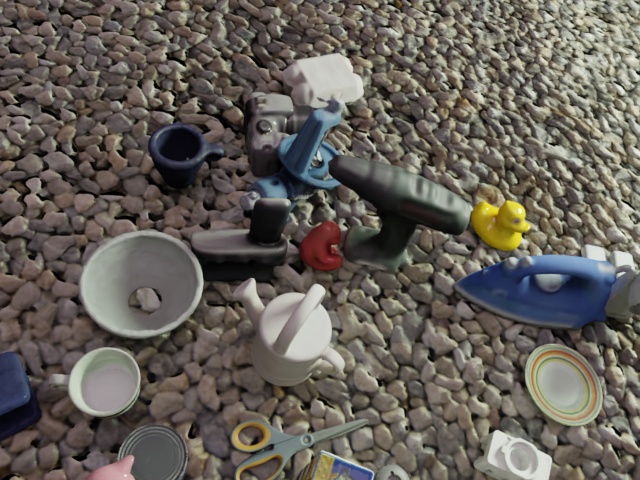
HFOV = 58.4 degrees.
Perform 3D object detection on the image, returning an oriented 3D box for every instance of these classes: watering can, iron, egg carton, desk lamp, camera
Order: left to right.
[{"bbox_3d":[-0.063,-0.199,1.017,0.137,0.101,0.143,-3,61,-15],"label":"camera"},{"bbox_3d":[-0.042,0.121,0.777,0.173,0.194,0.101,16,58,-3],"label":"watering can"},{"bbox_3d":[0.006,-0.303,1.113,0.150,0.069,0.107,-18,65,-22],"label":"egg carton"},{"bbox_3d":[0.364,0.064,0.938,0.258,0.141,0.118,6,59,-9],"label":"iron"},{"bbox_3d":[0.535,0.056,0.940,0.118,0.213,0.203,12,58,-6],"label":"desk lamp"}]

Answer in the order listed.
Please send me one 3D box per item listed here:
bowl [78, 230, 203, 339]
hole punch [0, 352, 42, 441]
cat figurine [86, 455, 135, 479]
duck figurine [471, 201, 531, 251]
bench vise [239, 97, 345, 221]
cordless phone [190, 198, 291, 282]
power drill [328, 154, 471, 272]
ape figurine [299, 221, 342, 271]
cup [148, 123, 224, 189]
[{"bbox_3d":[-0.253,0.074,0.826,0.167,0.074,0.167,6,59,-10],"label":"bowl"},{"bbox_3d":[-0.418,0.194,0.707,0.109,0.091,0.101,-25,68,-25],"label":"hole punch"},{"bbox_3d":[-0.263,0.309,0.659,0.128,0.117,0.067,-27,69,-25],"label":"cat figurine"},{"bbox_3d":[0.327,-0.039,1.023,0.104,0.086,0.078,43,60,13],"label":"duck figurine"},{"bbox_3d":[-0.026,-0.113,0.905,0.121,0.219,0.208,31,58,6],"label":"bench vise"},{"bbox_3d":[-0.116,-0.015,0.846,0.148,0.185,0.094,-3,61,-15],"label":"cordless phone"},{"bbox_3d":[0.105,-0.037,0.897,0.229,0.208,0.075,13,58,-5],"label":"power drill"},{"bbox_3d":[0.008,0.003,0.919,0.076,0.092,0.078,8,58,-8],"label":"ape figurine"},{"bbox_3d":[-0.219,-0.129,0.942,0.118,0.095,0.091,2,60,-12],"label":"cup"}]
